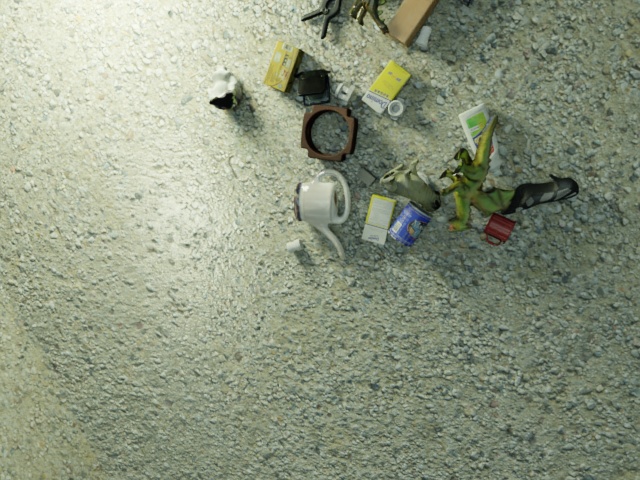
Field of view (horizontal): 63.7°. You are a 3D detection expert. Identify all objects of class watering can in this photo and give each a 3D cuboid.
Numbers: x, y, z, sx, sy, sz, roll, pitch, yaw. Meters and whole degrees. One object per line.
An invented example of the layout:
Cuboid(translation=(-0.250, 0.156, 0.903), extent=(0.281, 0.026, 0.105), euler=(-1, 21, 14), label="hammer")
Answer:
Cuboid(translation=(0.006, -0.099, 1.969), extent=(0.224, 0.105, 0.345), euler=(3, 99, 16), label="watering can")

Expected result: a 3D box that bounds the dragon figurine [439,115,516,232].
Cuboid(translation=(0.561, -0.199, 1.777), extent=(0.242, 0.124, 0.406), euler=(34, 105, -8), label="dragon figurine")

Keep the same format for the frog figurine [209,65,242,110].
Cuboid(translation=(-0.376, -0.594, 2.019), extent=(0.136, 0.121, 0.163), euler=(-33, 54, 26), label="frog figurine")
